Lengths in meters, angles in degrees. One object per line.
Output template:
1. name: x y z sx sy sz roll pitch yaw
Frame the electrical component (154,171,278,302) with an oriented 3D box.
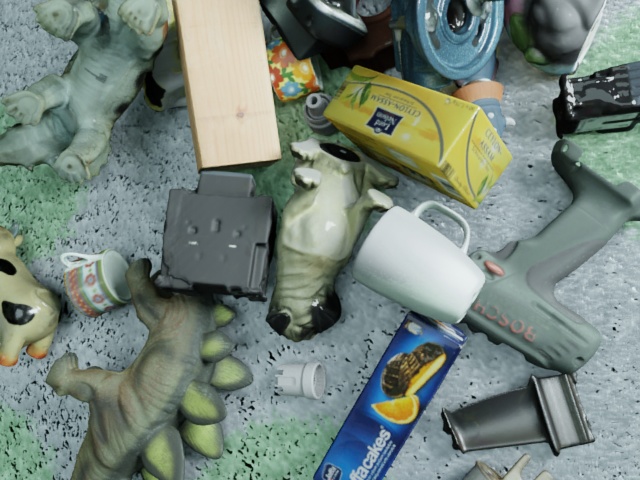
1. electrical component: -0.106 -0.006 0.574 0.115 0.058 0.134 4 74 0

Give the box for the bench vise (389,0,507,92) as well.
1. bench vise: 0.134 -0.244 0.483 0.241 0.129 0.223 23 117 51

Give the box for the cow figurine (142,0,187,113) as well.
1. cow figurine: -0.197 -0.252 0.701 0.098 0.068 0.167 -19 75 18

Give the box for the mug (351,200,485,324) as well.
1. mug: 0.102 0.021 0.503 0.107 0.080 0.109 35 69 18

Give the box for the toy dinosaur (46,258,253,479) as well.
1. toy dinosaur: -0.203 0.190 0.603 0.199 0.105 0.471 31 89 18

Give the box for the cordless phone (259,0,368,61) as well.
1. cordless phone: -0.011 -0.288 0.531 0.089 0.184 0.147 -28 71 -11

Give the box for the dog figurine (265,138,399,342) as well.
1. dog figurine: -0.005 -0.002 0.599 0.121 0.172 0.190 23 119 2

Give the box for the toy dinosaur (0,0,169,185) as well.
1. toy dinosaur: -0.250 -0.205 0.619 0.131 0.192 0.404 35 108 -22

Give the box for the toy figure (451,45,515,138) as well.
1. toy figure: 0.171 -0.174 0.588 0.064 0.057 0.154 -10 83 20

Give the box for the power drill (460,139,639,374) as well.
1. power drill: 0.200 0.002 0.538 0.232 0.086 0.207 41 88 19

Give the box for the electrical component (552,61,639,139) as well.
1. electrical component: 0.300 -0.140 0.536 0.119 0.074 0.047 -7 79 19

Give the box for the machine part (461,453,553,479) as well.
1. machine part: 0.125 0.299 0.508 0.079 0.079 0.243 42 94 18

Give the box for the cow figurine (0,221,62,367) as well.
1. cow figurine: -0.414 0.056 0.698 0.195 0.085 0.127 34 97 21

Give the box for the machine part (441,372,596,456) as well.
1. machine part: 0.191 0.178 0.531 0.139 0.039 0.084 -13 83 12

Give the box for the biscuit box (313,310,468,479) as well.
1. biscuit box: 0.070 0.168 0.538 0.063 0.059 0.202 31 101 17

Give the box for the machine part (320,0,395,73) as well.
1. machine part: 0.062 -0.282 0.637 0.180 0.056 0.179 -3 79 16

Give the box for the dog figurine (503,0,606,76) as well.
1. dog figurine: 0.208 -0.293 0.575 0.219 0.108 0.191 29 92 23

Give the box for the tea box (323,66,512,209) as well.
1. tea box: 0.095 -0.107 0.546 0.170 0.098 0.068 37 93 41
